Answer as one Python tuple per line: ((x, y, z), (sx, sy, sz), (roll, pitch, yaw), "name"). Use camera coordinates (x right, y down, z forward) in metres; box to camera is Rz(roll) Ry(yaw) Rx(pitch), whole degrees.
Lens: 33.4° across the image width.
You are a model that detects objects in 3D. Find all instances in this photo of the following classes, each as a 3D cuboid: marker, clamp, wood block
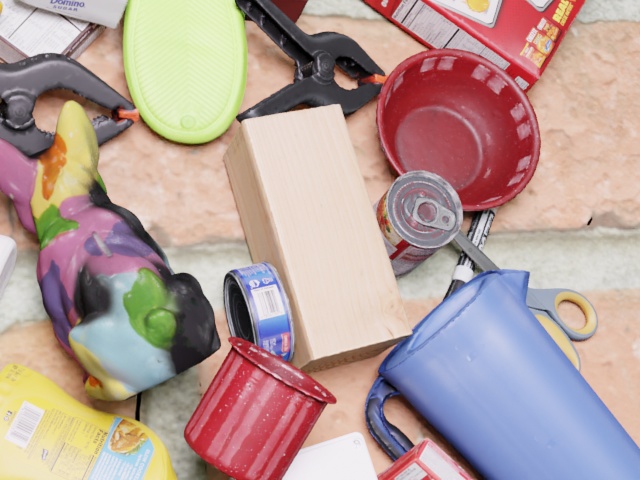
((0.139, 0.012, 0.982), (0.020, 0.020, 0.121), (26, 66, -7), "marker")
((-0.255, -0.098, 0.874), (0.209, 0.036, 0.164), (6, 102, -28), "clamp")
((-0.010, -0.162, 0.954), (0.171, 0.039, 0.120), (-7, 95, -43), "clamp")
((-0.006, 0.001, 0.904), (0.090, 0.090, 0.206), (-12, 76, -20), "wood block")

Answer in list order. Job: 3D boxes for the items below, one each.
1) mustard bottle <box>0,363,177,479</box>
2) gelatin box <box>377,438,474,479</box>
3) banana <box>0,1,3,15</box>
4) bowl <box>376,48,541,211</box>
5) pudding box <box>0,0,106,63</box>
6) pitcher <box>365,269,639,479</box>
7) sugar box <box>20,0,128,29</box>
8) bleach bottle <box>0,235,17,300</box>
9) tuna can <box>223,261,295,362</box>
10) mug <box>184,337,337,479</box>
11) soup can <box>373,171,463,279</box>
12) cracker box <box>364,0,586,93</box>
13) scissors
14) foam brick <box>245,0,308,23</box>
((-0.172, 0.175, 0.810), (0.191, 0.058, 0.096), (27, 51, -7), "mustard bottle")
((0.094, 0.212, 0.870), (0.089, 0.073, 0.030), (41, 42, 1), "gelatin box")
((-0.347, -0.143, 0.860), (0.197, 0.070, 0.037), (-24, 73, -21), "banana")
((0.121, -0.095, 0.993), (0.162, 0.055, 0.162), (5, 71, -15), "bowl")
((-0.254, -0.198, 0.925), (0.113, 0.039, 0.090), (36, 66, 0), "pudding box")
((0.165, 0.158, 0.891), (0.243, 0.149, 0.144), (49, 51, 0), "pitcher")
((-0.211, -0.269, 0.929), (0.093, 0.048, 0.176), (13, 54, -22), "sugar box")
((-0.368, 0.007, 0.809), (0.250, 0.068, 0.102), (20, 66, -7), "bleach bottle")
((-0.051, 0.062, 0.871), (0.033, 0.086, 0.086), (-12, 76, -19), "tuna can")
((-0.049, 0.128, 0.798), (0.093, 0.117, 0.081), (30, 91, -10), "mug")
((0.072, -0.010, 0.924), (0.068, 0.102, 0.068), (5, 71, -15), "soup can")
((0.149, -0.260, 1.050), (0.213, 0.072, 0.164), (34, 65, -2), "cracker box")
((0.187, 0.036, 0.978), (0.096, 0.016, 0.202), (-33, 91, -29), "scissors")
((-0.043, -0.249, 0.998), (0.051, 0.053, 0.078), (3, 72, -16), "foam brick")
